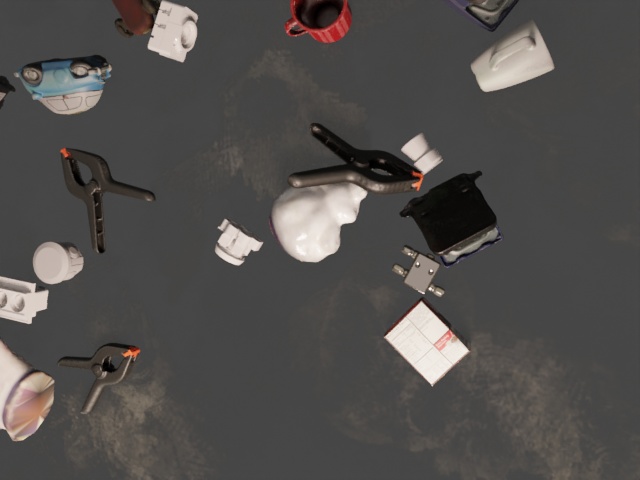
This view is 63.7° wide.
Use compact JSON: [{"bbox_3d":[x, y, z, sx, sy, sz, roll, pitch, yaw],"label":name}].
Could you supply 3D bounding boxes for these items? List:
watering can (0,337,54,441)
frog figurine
[{"bbox_3d":[-0.625,0.246,0.993,0.225,0.105,0.341,23,116,13],"label":"watering can"},{"bbox_3d":[0.003,-0.042,0.841,0.158,0.122,0.140,-25,66,25],"label":"frog figurine"}]
